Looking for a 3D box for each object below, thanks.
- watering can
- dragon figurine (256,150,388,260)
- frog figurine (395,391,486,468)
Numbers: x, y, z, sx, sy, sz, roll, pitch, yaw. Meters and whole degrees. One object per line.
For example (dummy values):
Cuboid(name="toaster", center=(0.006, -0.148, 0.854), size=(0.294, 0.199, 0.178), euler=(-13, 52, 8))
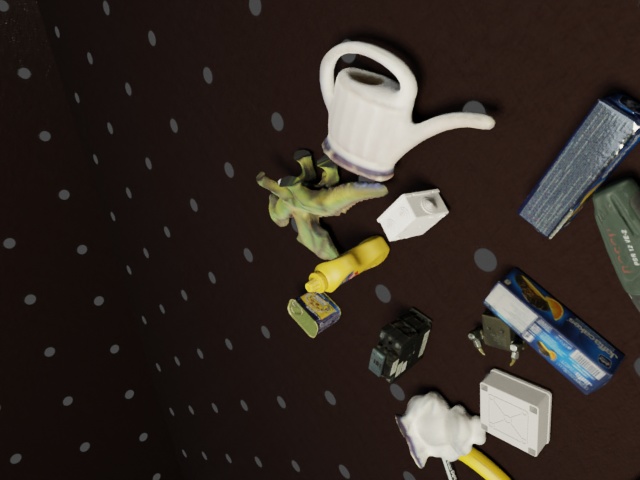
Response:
Cuboid(name="watering can", center=(0.114, -0.195, 0.871), size=(0.352, 0.105, 0.219), euler=(40, 137, 31))
Cuboid(name="dragon figurine", center=(0.003, -0.056, 1.111), size=(0.413, 0.124, 0.238), euler=(22, 142, 44))
Cuboid(name="frog figurine", center=(0.250, 0.371, 1.036), size=(0.158, 0.121, 0.139), euler=(-24, 69, 15))
